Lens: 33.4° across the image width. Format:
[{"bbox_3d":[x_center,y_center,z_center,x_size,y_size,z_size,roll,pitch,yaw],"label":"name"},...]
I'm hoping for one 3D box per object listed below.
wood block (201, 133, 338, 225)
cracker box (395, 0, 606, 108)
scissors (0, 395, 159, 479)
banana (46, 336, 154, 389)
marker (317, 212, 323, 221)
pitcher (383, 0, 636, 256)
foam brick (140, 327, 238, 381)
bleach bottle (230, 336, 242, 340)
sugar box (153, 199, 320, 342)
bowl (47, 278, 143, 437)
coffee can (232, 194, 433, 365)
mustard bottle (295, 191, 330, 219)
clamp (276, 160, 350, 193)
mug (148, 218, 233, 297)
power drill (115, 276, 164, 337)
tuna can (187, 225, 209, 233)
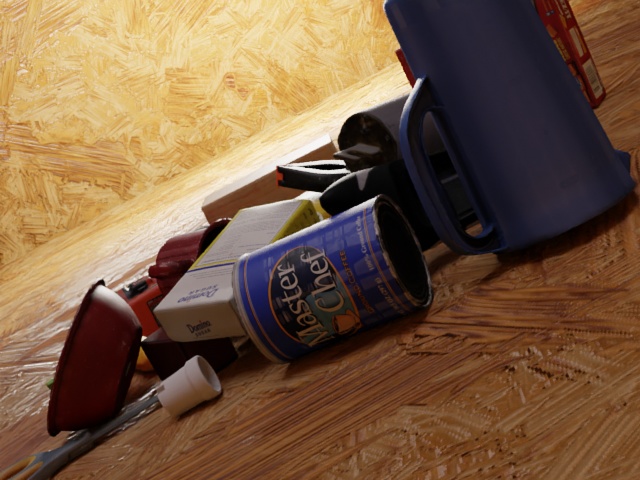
[{"bbox_3d":[-0.058,-0.062,1.535,0.206,0.090,0.091,-27,11,5],"label":"wood block"},{"bbox_3d":[0.226,-0.212,1.337,0.214,0.164,0.072,-20,11,34],"label":"cracker box"},{"bbox_3d":[-0.235,0.194,1.006,0.201,0.016,0.096,-34,12,-28],"label":"scissors"},{"bbox_3d":[-0.230,0.137,1.206,0.198,0.037,0.069,-19,31,42],"label":"banana"},{"bbox_3d":[-0.008,0.001,1.177,0.020,0.020,0.121,-31,-19,-14],"label":"marker"},{"bbox_3d":[0.143,-0.114,0.891,0.145,0.243,0.149,-26,5,30],"label":"pitcher"},{"bbox_3d":[-0.128,0.108,1.043,0.051,0.053,0.078,-36,15,-34],"label":"foam brick"},{"bbox_3d":[0.004,0.022,1.090,0.250,0.068,0.103,-33,12,-13],"label":"bleach bottle"},{"bbox_3d":[-0.074,0.027,1.020,0.093,0.048,0.176,-9,31,34],"label":"sugar box"},{"bbox_3d":[-0.214,0.122,1.049,0.055,0.162,0.162,15,15,0],"label":"bowl"},{"bbox_3d":[0.011,0.035,0.908,0.140,0.103,0.102,-24,12,20],"label":"coffee can"},{"bbox_3d":[-0.011,-0.029,1.321,0.096,0.058,0.191,-11,11,23],"label":"mustard bottle"},{"bbox_3d":[0.052,-0.080,1.323,0.210,0.036,0.164,3,16,14],"label":"clamp"},{"bbox_3d":[-0.127,0.030,1.112,0.082,0.093,0.117,-11,-3,43],"label":"mug"},{"bbox_3d":[-0.225,0.085,1.359,0.184,0.057,0.188,-31,12,-13],"label":"power drill"},{"bbox_3d":[-0.135,0.000,1.383,0.086,0.034,0.086,-14,9,2],"label":"tuna can"}]
